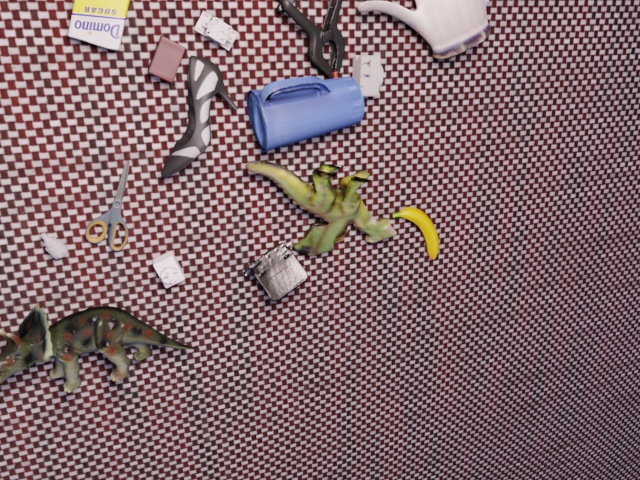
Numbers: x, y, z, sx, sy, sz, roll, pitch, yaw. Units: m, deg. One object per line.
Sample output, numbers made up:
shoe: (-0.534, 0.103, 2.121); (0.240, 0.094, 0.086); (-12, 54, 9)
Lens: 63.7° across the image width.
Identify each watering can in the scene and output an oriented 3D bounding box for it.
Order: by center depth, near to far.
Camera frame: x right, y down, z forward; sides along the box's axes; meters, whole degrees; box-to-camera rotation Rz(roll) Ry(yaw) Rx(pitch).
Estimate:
watering can: (0.260, -0.512, 1.162); (0.349, 0.220, 0.105); (-30, 26, -9)

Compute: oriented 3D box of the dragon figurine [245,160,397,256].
dragon figurine: (0.004, -0.062, 1.232); (0.410, 0.238, 0.124); (5, 25, -20)
